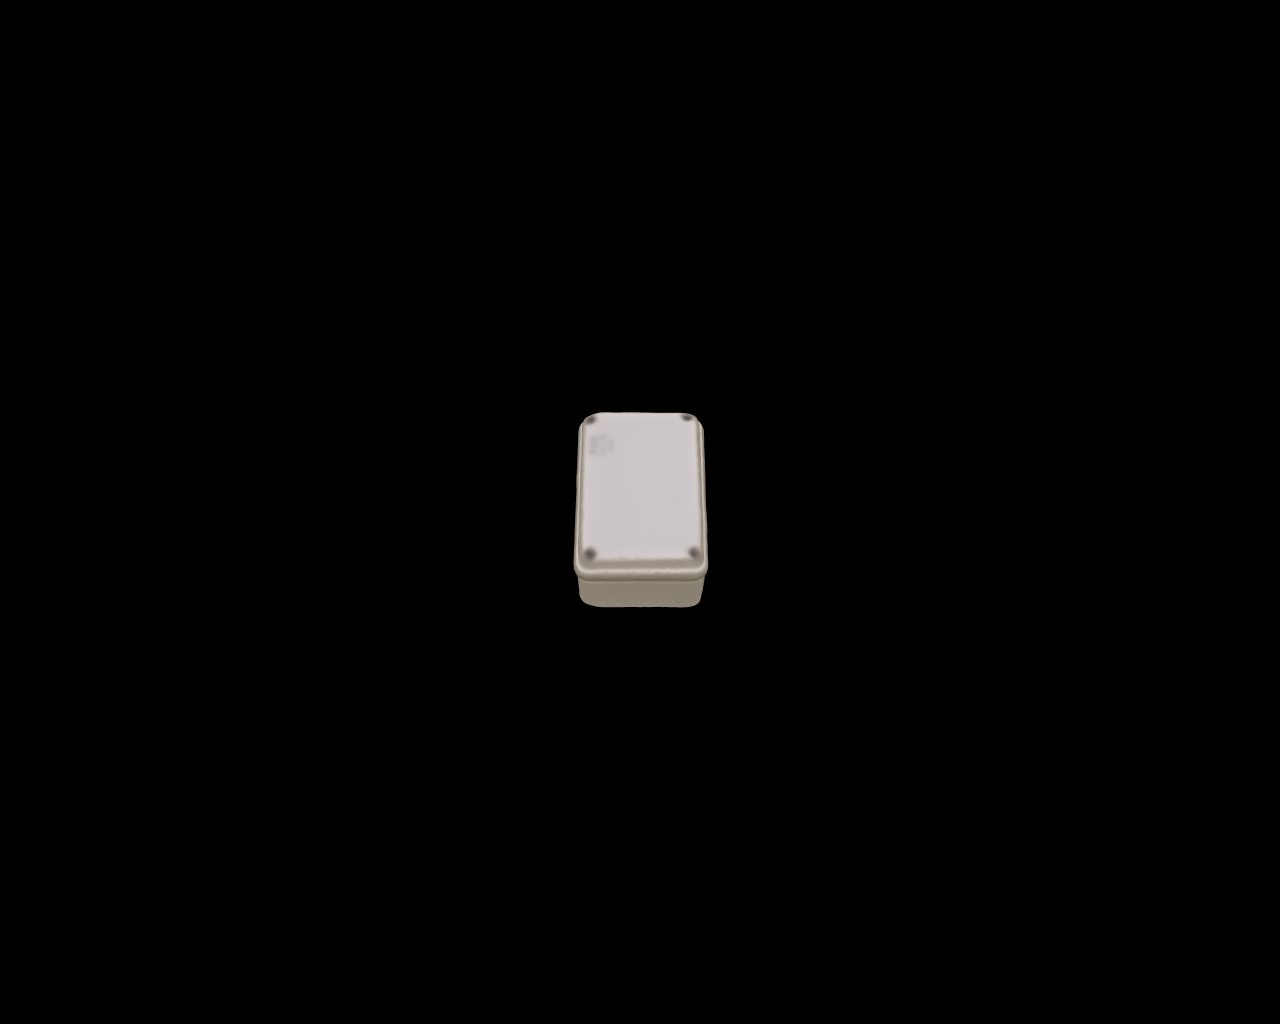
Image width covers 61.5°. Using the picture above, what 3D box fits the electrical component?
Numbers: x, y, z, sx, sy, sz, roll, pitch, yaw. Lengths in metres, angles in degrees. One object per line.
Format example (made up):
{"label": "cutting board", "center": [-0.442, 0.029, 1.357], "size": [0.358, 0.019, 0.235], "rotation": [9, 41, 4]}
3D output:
{"label": "electrical component", "center": [0.001, -0.003, 0.650], "size": [0.078, 0.113, 0.057], "rotation": [0, -32, 0]}
